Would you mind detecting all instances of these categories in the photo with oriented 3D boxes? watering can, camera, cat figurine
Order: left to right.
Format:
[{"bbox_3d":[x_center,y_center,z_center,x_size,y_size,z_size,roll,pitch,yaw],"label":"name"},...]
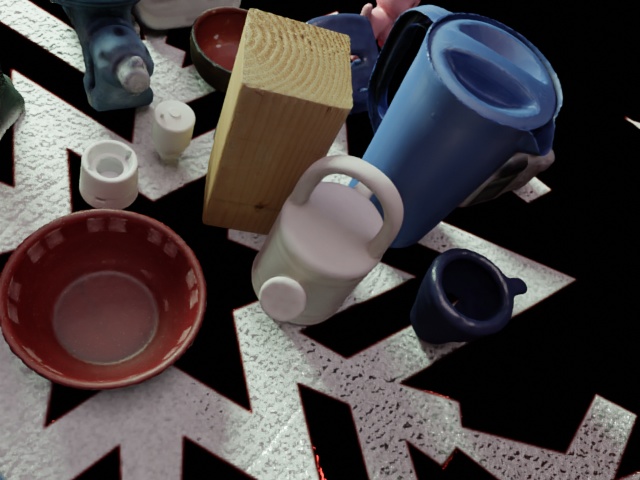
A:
[{"bbox_3d":[0.007,0.003,0.511,0.101,0.194,0.173,18,56,-11],"label":"watering can"},{"bbox_3d":[0.090,-0.317,0.779,0.067,0.117,0.128,45,55,8],"label":"cat figurine"},{"bbox_3d":[0.208,-0.129,0.727,0.143,0.100,0.136,-17,69,-29],"label":"camera"}]

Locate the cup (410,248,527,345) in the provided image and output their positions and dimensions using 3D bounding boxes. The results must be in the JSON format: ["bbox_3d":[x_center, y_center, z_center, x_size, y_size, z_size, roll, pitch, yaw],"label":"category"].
[{"bbox_3d":[0.145,0.067,0.590,0.118,0.095,0.091,-5,63,-24],"label":"cup"}]

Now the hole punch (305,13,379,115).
[{"bbox_3d":[0.028,-0.215,0.711,0.109,0.091,0.101,-20,70,-30],"label":"hole punch"}]

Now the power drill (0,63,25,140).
[{"bbox_3d":[-0.310,-0.164,0.473,0.076,0.208,0.229,19,56,-10],"label":"power drill"}]

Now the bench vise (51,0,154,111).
[{"bbox_3d":[-0.200,-0.251,0.561,0.207,0.219,0.122,47,56,9],"label":"bench vise"}]

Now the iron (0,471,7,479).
[{"bbox_3d":[-0.266,0.154,0.345,0.258,0.141,0.119,35,55,1],"label":"iron"}]

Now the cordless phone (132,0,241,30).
[{"bbox_3d":[-0.152,-0.340,0.654,0.148,0.185,0.094,-27,74,-32],"label":"cordless phone"}]
